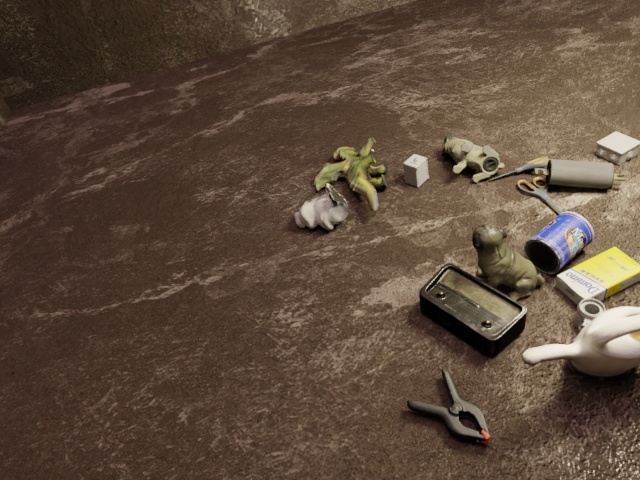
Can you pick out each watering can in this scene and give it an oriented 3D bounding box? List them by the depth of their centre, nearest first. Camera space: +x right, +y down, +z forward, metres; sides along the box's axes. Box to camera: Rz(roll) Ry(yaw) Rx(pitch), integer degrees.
[{"bbox_3d":[0.542,0.207,1.008,0.348,0.219,0.106,-15,58,-1],"label":"watering can"}]

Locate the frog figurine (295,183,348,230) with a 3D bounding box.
[{"bbox_3d":[0.005,-0.080,1.587,0.158,0.121,0.140,-45,47,18],"label":"frog figurine"}]

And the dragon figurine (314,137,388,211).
[{"bbox_3d":[0.093,-0.207,1.713,0.241,0.120,0.420,-16,36,23],"label":"dragon figurine"}]
